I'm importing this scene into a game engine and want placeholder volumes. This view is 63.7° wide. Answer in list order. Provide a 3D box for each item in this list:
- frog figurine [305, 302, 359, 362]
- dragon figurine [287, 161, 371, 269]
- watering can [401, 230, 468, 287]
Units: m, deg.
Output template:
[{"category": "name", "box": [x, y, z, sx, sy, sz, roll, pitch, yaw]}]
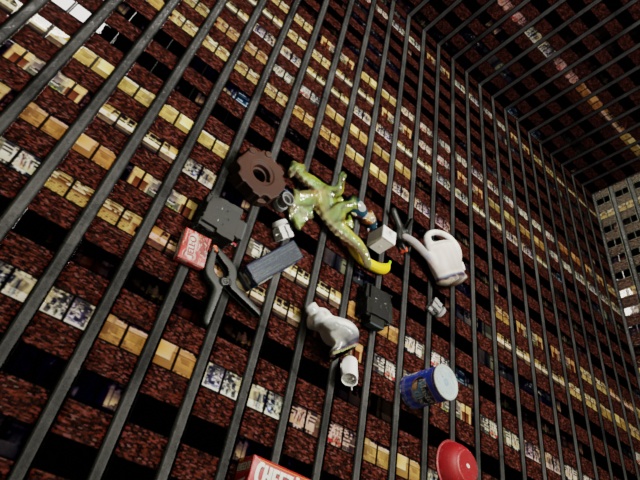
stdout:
[{"category": "frog figurine", "box": [0.032, 0.237, 1.413, 0.162, 0.122, 0.136, 64, 8, 21]}, {"category": "dragon figurine", "box": [0.005, -0.082, 1.624, 0.244, 0.120, 0.416, -11, 70, -29]}, {"category": "watering can", "box": [0.431, 0.067, 1.899, 0.348, 0.102, 0.227, 0, 66, -44]}]
